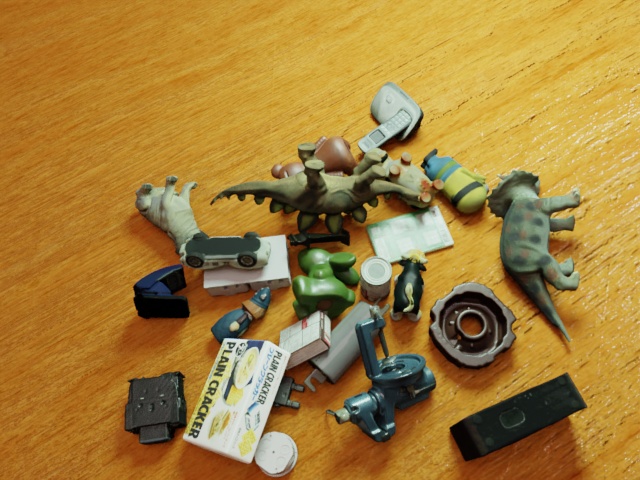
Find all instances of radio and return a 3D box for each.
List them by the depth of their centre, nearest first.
[{"bbox_3d":[0.363,0.326,0.992,0.230,0.131,0.073,-23,65,-7],"label":"radio"}]

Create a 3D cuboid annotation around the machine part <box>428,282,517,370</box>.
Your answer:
[{"bbox_3d":[0.314,0.179,1.116,0.179,0.056,0.179,-2,64,5],"label":"machine part"}]

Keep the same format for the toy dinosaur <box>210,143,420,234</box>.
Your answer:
[{"bbox_3d":[-0.013,-0.108,1.206,0.472,0.198,0.105,7,38,0],"label":"toy dinosaur"}]

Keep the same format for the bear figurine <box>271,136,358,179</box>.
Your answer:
[{"bbox_3d":[-0.008,-0.166,1.307,0.196,0.132,0.120,-32,74,14],"label":"bear figurine"}]

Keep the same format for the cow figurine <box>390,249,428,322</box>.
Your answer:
[{"bbox_3d":[0.192,0.086,1.151,0.068,0.098,0.167,7,67,11],"label":"cow figurine"}]

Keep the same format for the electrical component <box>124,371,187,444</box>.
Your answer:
[{"bbox_3d":[-0.332,0.342,1.091,0.115,0.058,0.134,-11,62,2],"label":"electrical component"}]

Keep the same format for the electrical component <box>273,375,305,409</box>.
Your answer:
[{"bbox_3d":[-0.081,0.310,1.103,0.094,0.021,0.063,12,65,11],"label":"electrical component"}]

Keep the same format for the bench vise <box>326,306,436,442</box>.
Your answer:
[{"bbox_3d":[0.112,0.250,1.038,0.224,0.129,0.240,-15,96,-11],"label":"bench vise"}]

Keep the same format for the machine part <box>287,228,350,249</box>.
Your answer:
[{"bbox_3d":[-0.002,-0.004,1.206,0.139,0.084,0.039,-3,97,-9],"label":"machine part"}]

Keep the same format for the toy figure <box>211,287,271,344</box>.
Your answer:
[{"bbox_3d":[-0.165,0.163,1.167,0.154,0.057,0.064,-37,42,-10],"label":"toy figure"}]

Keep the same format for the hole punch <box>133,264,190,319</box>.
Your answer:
[{"bbox_3d":[-0.345,0.113,1.174,0.116,0.142,0.092,0,63,-10],"label":"hole punch"}]

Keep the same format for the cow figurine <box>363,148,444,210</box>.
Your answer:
[{"bbox_3d":[0.186,-0.148,1.274,0.195,0.127,0.085,39,72,7],"label":"cow figurine"}]

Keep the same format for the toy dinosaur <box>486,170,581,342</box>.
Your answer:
[{"bbox_3d":[0.455,0.006,1.165,0.192,0.131,0.405,3,67,21],"label":"toy dinosaur"}]

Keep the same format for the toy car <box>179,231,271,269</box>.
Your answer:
[{"bbox_3d":[-0.207,0.025,1.172,0.202,0.056,0.073,-1,47,6],"label":"toy car"}]

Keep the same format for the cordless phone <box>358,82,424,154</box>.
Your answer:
[{"bbox_3d":[0.156,-0.299,1.366,0.184,0.088,0.147,-35,65,-8],"label":"cordless phone"}]

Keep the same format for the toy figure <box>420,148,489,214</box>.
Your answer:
[{"bbox_3d":[0.314,-0.135,1.266,0.180,0.082,0.089,41,84,18],"label":"toy figure"}]

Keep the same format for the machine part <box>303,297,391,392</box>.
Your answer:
[{"bbox_3d":[0.056,0.210,1.112,0.079,0.079,0.243,39,73,22],"label":"machine part"}]

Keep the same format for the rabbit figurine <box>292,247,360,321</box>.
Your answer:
[{"bbox_3d":[0.006,0.074,1.169,0.159,0.121,0.170,-14,47,-1],"label":"rabbit figurine"}]

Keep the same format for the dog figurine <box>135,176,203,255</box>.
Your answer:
[{"bbox_3d":[-0.361,-0.036,1.278,0.172,0.121,0.190,-17,77,34],"label":"dog figurine"}]
